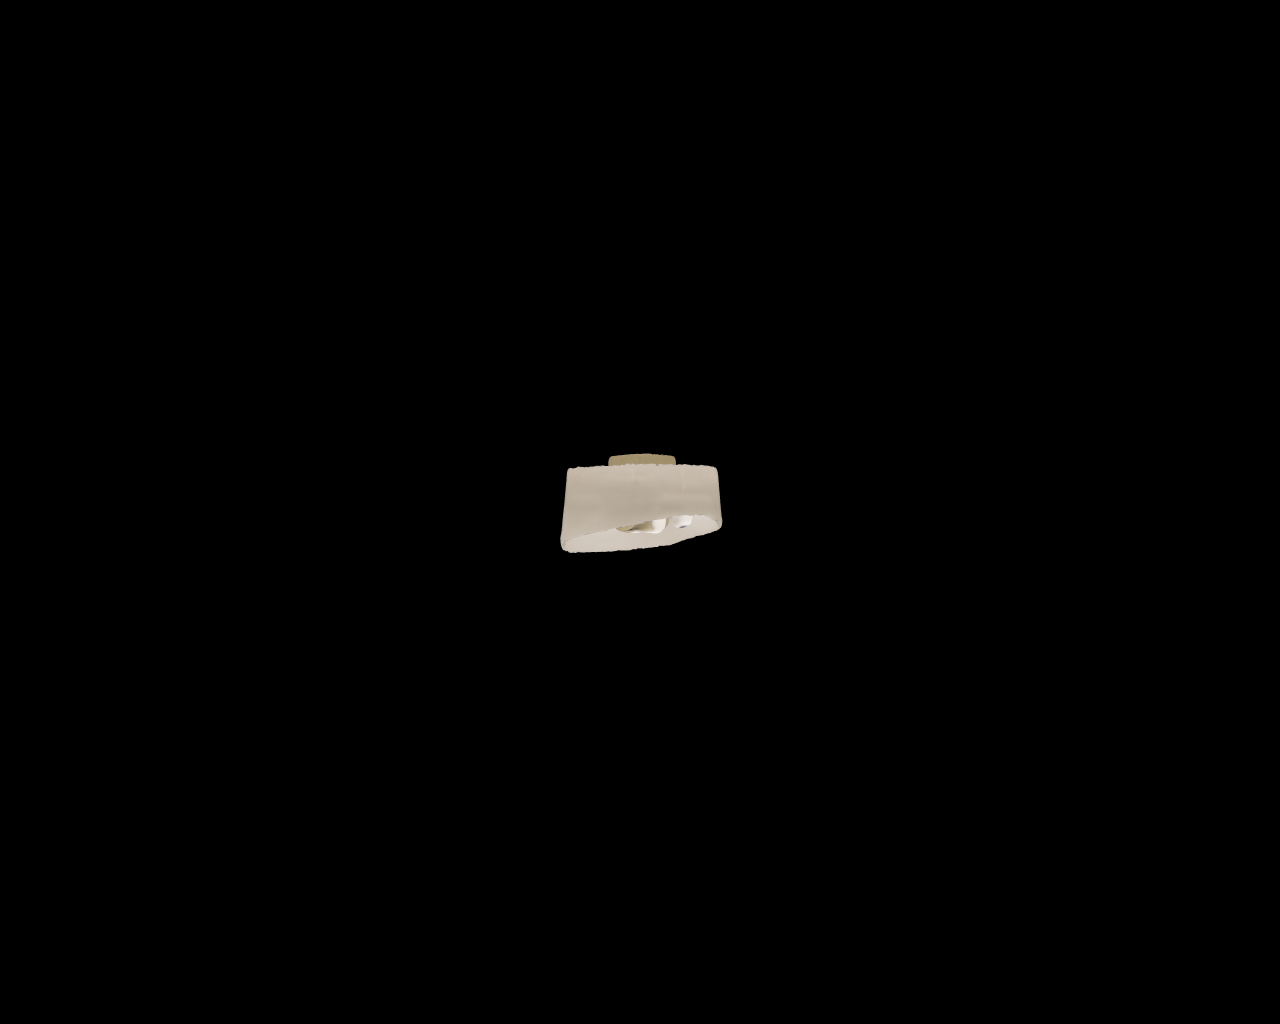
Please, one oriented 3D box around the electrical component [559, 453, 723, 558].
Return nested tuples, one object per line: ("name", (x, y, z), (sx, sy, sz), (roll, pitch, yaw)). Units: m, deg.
("electrical component", (0.001, -0.003, 0.650), (0.099, 0.064, 0.099), (0, 0, 0))
